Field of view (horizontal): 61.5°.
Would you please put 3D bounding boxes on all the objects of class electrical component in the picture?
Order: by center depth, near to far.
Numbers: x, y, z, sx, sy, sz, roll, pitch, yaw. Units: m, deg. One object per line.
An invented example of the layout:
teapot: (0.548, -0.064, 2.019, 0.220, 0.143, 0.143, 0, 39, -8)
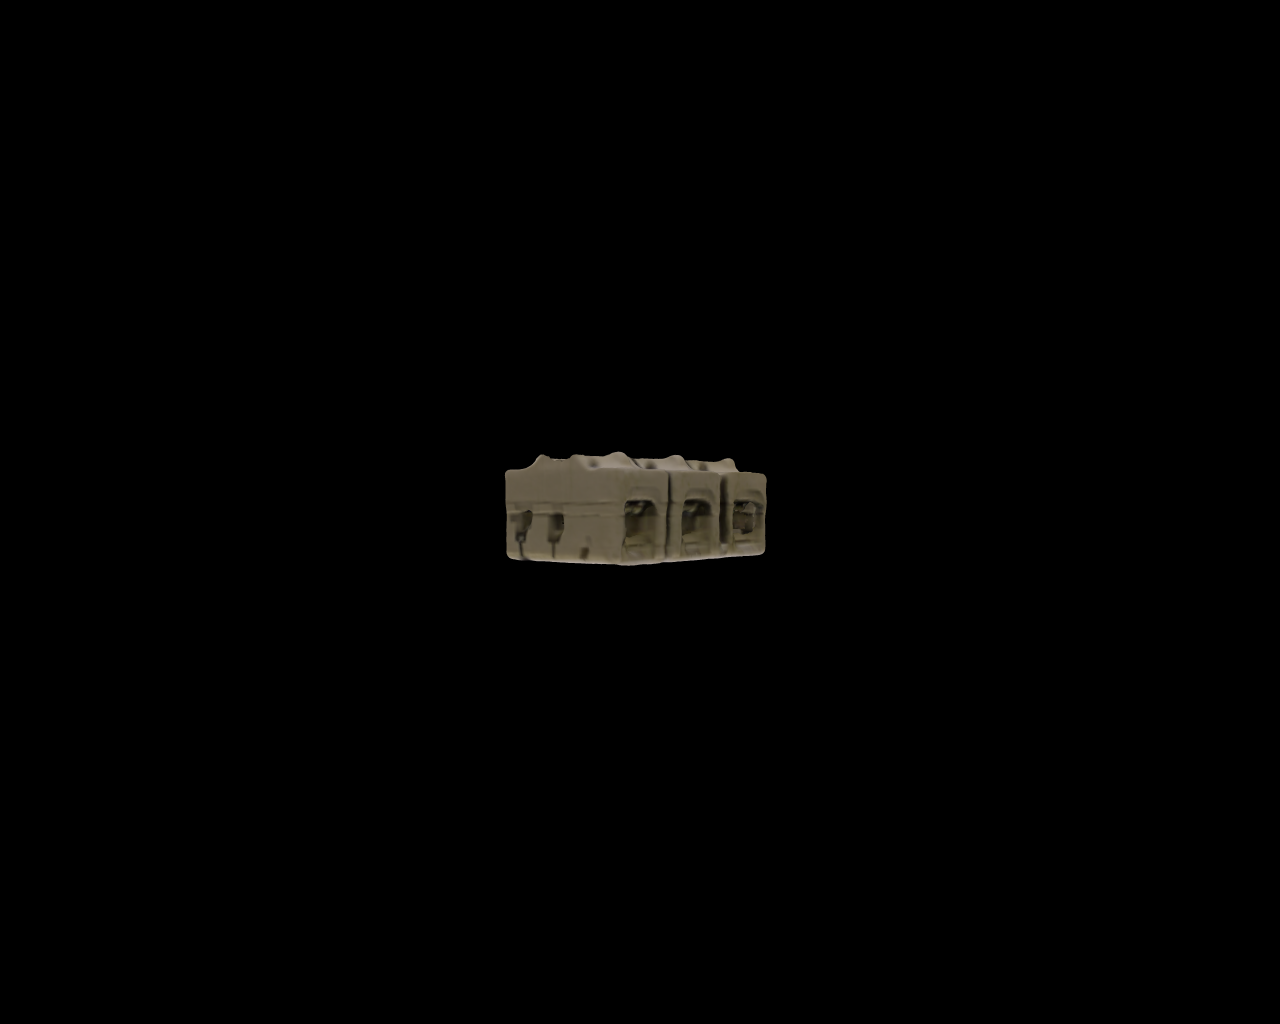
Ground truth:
electrical component: (0.001, -0.003, 0.650, 0.089, 0.061, 0.150, 0, 0, 39)
